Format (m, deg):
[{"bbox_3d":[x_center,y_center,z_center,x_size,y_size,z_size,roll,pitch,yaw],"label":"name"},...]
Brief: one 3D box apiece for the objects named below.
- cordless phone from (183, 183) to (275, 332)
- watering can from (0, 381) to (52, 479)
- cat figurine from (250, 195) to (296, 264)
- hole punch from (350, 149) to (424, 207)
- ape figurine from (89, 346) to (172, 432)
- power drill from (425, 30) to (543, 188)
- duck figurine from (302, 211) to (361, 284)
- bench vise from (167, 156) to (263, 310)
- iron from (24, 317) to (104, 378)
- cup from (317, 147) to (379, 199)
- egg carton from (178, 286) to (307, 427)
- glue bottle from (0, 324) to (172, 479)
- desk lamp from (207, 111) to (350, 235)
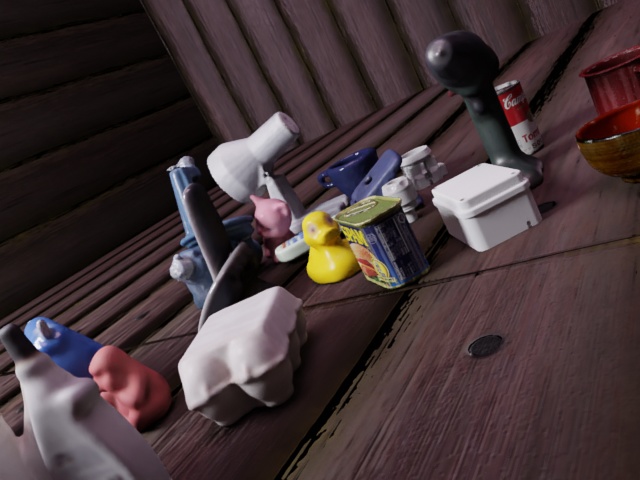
[{"bbox_3d":[-0.140,0.023,0.734,0.094,0.185,0.147,-26,14,8],"label":"cordless phone"},{"bbox_3d":[-0.280,0.169,0.440,0.100,0.194,0.173,-12,20,47],"label":"watering can"},{"bbox_3d":[-0.078,-0.028,0.950,0.067,0.118,0.127,-30,14,-12],"label":"cat figurine"},{"bbox_3d":[0.090,-0.077,0.862,0.101,0.091,0.108,-27,14,3],"label":"hole punch"},{"bbox_3d":[-0.199,0.149,0.578,0.076,0.092,0.077,-34,15,-27],"label":"ape figurine"},{"bbox_3d":[0.201,-0.160,0.704,0.075,0.208,0.230,-20,15,27],"label":"power drill"},{"bbox_3d":[0.007,0.003,0.738,0.077,0.086,0.104,-31,14,-13],"label":"duck figurine"},{"bbox_3d":[-0.171,-0.020,0.878,0.121,0.220,0.207,-26,14,5],"label":"bench vise"},{"bbox_3d":[-0.316,0.149,0.698,0.119,0.141,0.257,-35,16,-30],"label":"iron"},{"bbox_3d":[0.059,-0.092,0.972,0.117,0.095,0.092,-20,16,29],"label":"cup"},{"bbox_3d":[-0.067,0.104,0.540,0.107,0.069,0.150,-25,14,11],"label":"egg carton"},{"bbox_3d":[-0.180,0.135,0.420,0.078,0.173,0.037,-23,15,19],"label":"glue bottle"},{"bbox_3d":[-0.078,-0.116,1.068,0.203,0.214,0.118,-22,15,20],"label":"desk lamp"}]
